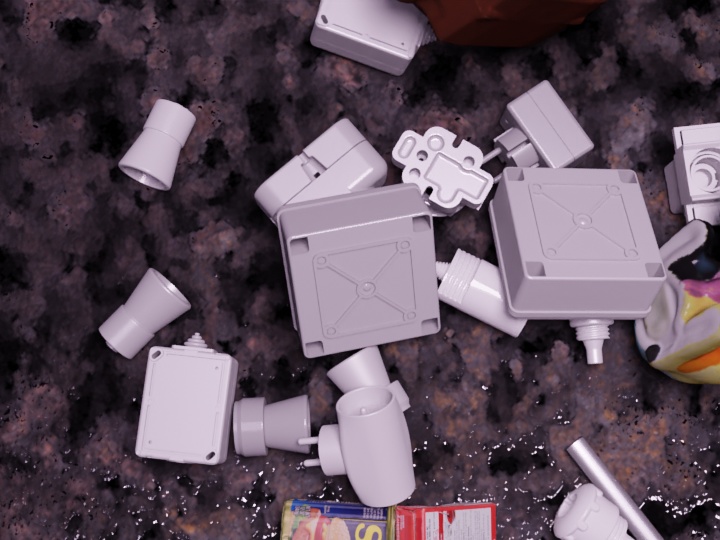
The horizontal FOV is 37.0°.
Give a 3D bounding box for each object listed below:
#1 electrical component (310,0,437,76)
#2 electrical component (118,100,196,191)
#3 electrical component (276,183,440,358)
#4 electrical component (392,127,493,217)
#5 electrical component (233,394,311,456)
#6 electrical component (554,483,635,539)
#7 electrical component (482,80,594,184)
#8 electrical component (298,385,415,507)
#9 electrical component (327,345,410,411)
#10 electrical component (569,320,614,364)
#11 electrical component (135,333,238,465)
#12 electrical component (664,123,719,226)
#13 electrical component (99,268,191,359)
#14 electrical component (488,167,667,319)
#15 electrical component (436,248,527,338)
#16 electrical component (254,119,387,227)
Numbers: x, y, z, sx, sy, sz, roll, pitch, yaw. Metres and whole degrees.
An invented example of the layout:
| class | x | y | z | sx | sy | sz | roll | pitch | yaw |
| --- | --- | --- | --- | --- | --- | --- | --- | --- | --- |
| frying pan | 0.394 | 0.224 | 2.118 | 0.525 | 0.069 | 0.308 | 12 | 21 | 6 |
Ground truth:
| class | x | y | z | sx | sy | sz | roll | pitch | yaw |
| --- | --- | --- | --- | --- | --- | --- | --- | --- | --- |
| electrical component | 0.014 | -0.198 | 0.862 | 0.096 | 0.061 | 0.061 | 19 | 82 | -6 |
| electrical component | -0.158 | -0.102 | 0.853 | 0.044 | 0.044 | 0.065 | 22 | 77 | 3 |
| electrical component | 0.000 | 0.000 | 0.801 | 0.109 | 0.056 | 0.108 | -11 | 121 | -7 |
| electrical component | 0.063 | -0.073 | 0.841 | 0.078 | 0.057 | 0.058 | 30 | 82 | 4 |
| electrical component | -0.066 | 0.118 | 0.817 | 0.055 | 0.045 | 0.045 | -3 | 81 | 0 |
| electrical component | 0.180 | 0.194 | 0.807 | 0.062 | 0.048 | 0.048 | 36 | 83 | -2 |
| electrical component | 0.131 | -0.098 | 0.850 | 0.077 | 0.047 | 0.065 | -33 | 83 | -5 |
| electrical component | -0.006 | 0.130 | 0.783 | 0.079 | 0.043 | 0.077 | -7 | 112 | 14 |
| electrical component | 0.007 | 0.091 | 0.821 | 0.045 | 0.045 | 0.055 | -31 | 83 | -5 |
| electrical component | 0.180 | 0.042 | 0.835 | 0.035 | 0.035 | 0.061 | -4 | 84 | -1 |
| electrical component | -0.128 | 0.096 | 0.811 | 0.062 | 0.061 | 0.096 | 6 | 81 | 1 |
| electrical component | 0.306 | -0.075 | 0.839 | 0.121 | 0.063 | 0.078 | -6 | 81 | -1 |
| electrical component | -0.169 | 0.036 | 0.831 | 0.044 | 0.044 | 0.065 | 45 | 88 | 6 |
| electrical component | 0.160 | -0.020 | 0.808 | 0.109 | 0.056 | 0.108 | 1 | 54 | -8 |
| electrical component | 0.094 | 0.015 | 0.834 | 0.081 | 0.043 | 0.043 | 26 | 82 | 4 |
| electrical component | -0.027 | -0.063 | 0.840 | 0.095 | 0.053 | 0.059 | -40 | 83 | -6 |
